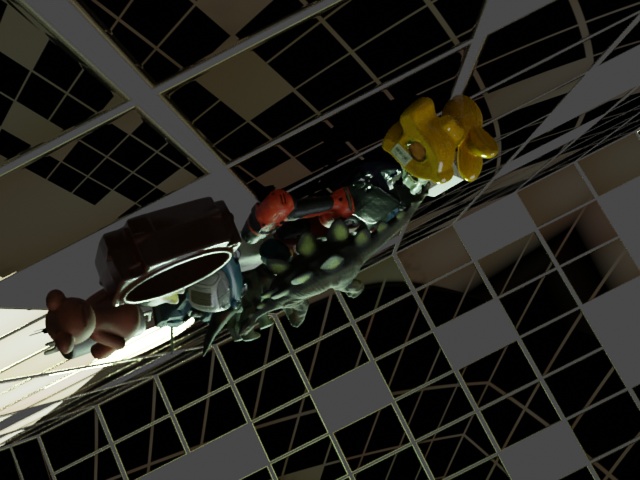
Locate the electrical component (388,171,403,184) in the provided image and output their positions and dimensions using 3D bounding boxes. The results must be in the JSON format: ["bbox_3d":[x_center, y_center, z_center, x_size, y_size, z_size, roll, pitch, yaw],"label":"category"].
[{"bbox_3d":[0.145,-0.140,1.141,0.063,0.021,0.094,-10,163,-8],"label":"electrical component"}]

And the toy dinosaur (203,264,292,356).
[{"bbox_3d":[-0.159,0.120,1.225,0.131,0.192,0.404,-22,176,21],"label":"toy dinosaur"}]

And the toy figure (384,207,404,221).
[{"bbox_3d":[0.150,-0.049,1.506,0.180,0.082,0.089,-35,-147,-4],"label":"toy figure"}]

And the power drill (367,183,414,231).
[{"bbox_3d":[0.148,-0.064,1.344,0.232,0.086,0.207,6,152,-40],"label":"power drill"}]

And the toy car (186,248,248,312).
[{"bbox_3d":[-0.201,0.081,1.008,0.109,0.103,0.161,11,133,5],"label":"toy car"}]

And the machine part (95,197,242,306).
[{"bbox_3d":[-0.238,0.023,0.845,0.201,0.087,0.201,-20,167,-33],"label":"machine part"}]

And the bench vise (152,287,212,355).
[{"bbox_3d":[-0.279,0.164,1.321,0.240,0.129,0.223,1,138,-36],"label":"bench vise"}]

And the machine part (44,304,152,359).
[{"bbox_3d":[-0.466,0.192,1.149,0.243,0.079,0.079,-15,165,-48],"label":"machine part"}]

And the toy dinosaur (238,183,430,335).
[{"bbox_3d":[0.023,0.047,1.049,0.471,0.105,0.198,-35,153,4],"label":"toy dinosaur"}]

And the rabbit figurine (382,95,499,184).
[{"bbox_3d":[0.216,-0.177,0.884,0.173,0.162,0.121,-42,167,-32],"label":"rabbit figurine"}]

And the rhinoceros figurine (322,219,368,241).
[{"bbox_3d":[0.042,-0.036,1.236,0.190,0.112,0.073,-19,-165,40],"label":"rhinoceros figurine"}]

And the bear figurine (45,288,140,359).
[{"bbox_3d":[-0.416,0.151,0.945,0.132,0.120,0.196,-27,169,21],"label":"bear figurine"}]

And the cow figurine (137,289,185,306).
[{"bbox_3d":[-0.307,0.077,1.011,0.098,0.068,0.167,-10,161,-28],"label":"cow figurine"}]

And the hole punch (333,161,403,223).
[{"bbox_3d":[0.095,-0.108,1.072,0.115,0.092,0.142,25,149,-23],"label":"hole punch"}]

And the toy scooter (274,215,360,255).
[{"bbox_3d":[-0.002,-0.004,1.161,0.184,0.075,0.135,-11,141,-1],"label":"toy scooter"}]

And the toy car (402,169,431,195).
[{"bbox_3d":[0.206,-0.150,1.143,0.056,0.073,0.201,-29,170,-5],"label":"toy car"}]

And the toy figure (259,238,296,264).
[{"bbox_3d":[-0.080,0.044,1.116,0.064,0.058,0.154,12,162,21],"label":"toy figure"}]
